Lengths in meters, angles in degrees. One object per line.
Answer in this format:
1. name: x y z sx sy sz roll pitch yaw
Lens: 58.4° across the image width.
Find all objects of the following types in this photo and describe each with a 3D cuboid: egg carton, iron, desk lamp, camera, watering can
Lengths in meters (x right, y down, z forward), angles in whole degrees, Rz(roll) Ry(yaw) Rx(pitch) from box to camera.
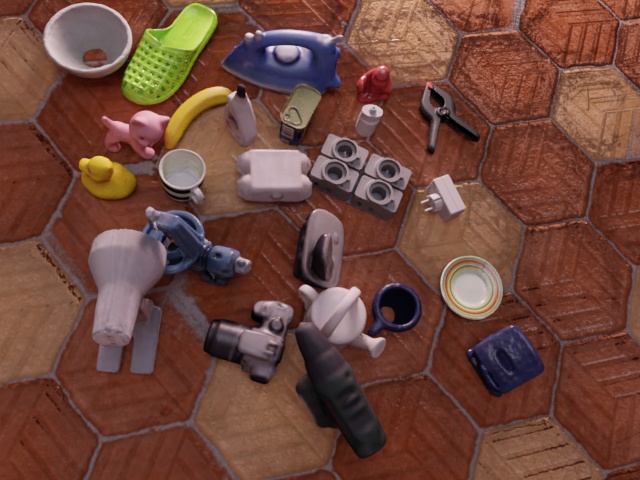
1. egg carton: -0.091 -0.126 1.137 0.150 0.069 0.107 -2 72 -10
2. iron: -0.076 -0.389 1.189 0.258 0.141 0.118 2 71 -9
3. desk lamp: -0.318 0.108 0.944 0.118 0.213 0.203 4 71 -8
4. camera: -0.128 0.169 1.015 0.137 0.100 0.143 17 70 -3
5. watering can: 0.037 0.138 1.003 0.173 0.194 0.101 19 70 -2

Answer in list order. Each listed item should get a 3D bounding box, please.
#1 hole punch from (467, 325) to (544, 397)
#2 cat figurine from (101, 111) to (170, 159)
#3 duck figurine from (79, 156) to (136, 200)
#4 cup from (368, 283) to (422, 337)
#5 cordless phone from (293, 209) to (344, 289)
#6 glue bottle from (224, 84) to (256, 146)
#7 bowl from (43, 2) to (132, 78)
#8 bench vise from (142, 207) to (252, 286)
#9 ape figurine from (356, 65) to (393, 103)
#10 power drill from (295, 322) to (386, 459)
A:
1. hole punch: 0.349 0.229 1.079 0.101 0.091 0.108 -28 78 -17
2. cat figurine: -0.353 -0.213 1.097 0.128 0.117 0.067 9 70 -6
3. duck figurine: -0.402 -0.124 1.076 0.104 0.086 0.077 16 70 -3
4. cup: 0.126 0.143 1.069 0.091 0.095 0.118 45 71 7
5. cordless phone: 0.010 0.004 1.048 0.094 0.185 0.147 7 71 -7
6. glue bottle: -0.155 -0.252 1.113 0.037 0.173 0.078 -36 80 -18
7. bowl: -0.462 -0.390 1.161 0.167 0.074 0.167 3 71 -8
8. bench vise: -0.221 -0.001 0.993 0.207 0.219 0.121 1 71 -9
9. ape figurine: 0.124 -0.341 1.233 0.078 0.092 0.076 30 70 2
10. power drill: 0.018 0.252 0.954 0.076 0.208 0.229 -32 79 -17
